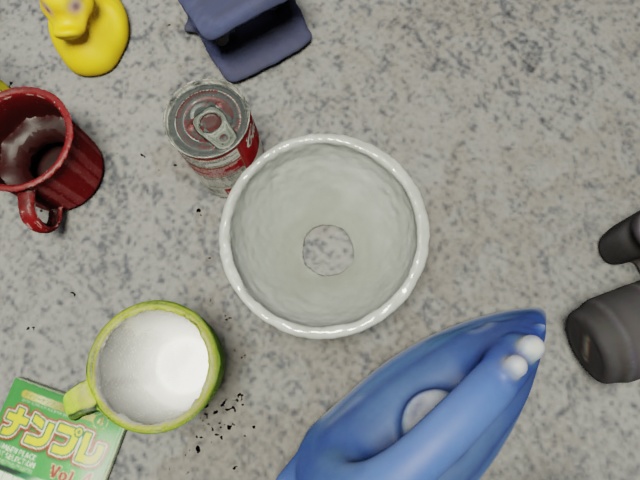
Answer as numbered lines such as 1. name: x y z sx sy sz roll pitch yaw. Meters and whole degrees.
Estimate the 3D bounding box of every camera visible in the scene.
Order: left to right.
1. camera: 0.264 0.045 0.443 0.137 0.101 0.143 -19 76 -2

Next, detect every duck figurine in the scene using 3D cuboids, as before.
1. duck figurine: -0.230 -0.220 0.539 0.077 0.086 0.104 -6 76 1

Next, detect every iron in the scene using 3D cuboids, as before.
1. iron: 0.088 0.127 0.409 0.258 0.141 0.118 -42 78 -8

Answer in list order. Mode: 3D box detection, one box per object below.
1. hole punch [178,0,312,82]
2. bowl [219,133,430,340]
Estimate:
1. hole punch: -0.074 -0.220 0.530 0.109 0.091 0.101 -30 76 -5
2. bowl: 0.004 0.002 0.479 0.167 0.075 0.167 -1 76 3
